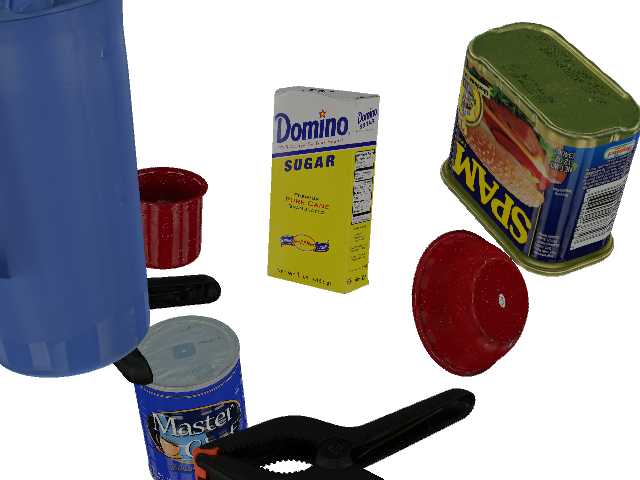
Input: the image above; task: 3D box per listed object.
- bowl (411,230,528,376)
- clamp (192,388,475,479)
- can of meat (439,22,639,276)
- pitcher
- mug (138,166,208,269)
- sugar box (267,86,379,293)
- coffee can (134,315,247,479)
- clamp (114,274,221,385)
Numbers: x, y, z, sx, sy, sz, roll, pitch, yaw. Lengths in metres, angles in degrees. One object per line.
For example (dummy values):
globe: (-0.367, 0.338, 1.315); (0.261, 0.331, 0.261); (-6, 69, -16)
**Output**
bowl: (0.175, 0.066, 1.152); (0.161, 0.162, 0.055); (0, -6, -40)
clamp: (0.017, 0.154, 0.754); (0.210, 0.036, 0.164); (3, 29, 11)
can of meat: (0.108, -0.047, 0.531); (0.057, 0.084, 0.102); (-17, 47, -21)
pitcher: (-0.180, -0.036, 0.659); (0.149, 0.243, 0.145); (-10, 26, -12)
mug: (-0.168, -0.028, 1.136); (0.093, 0.081, 0.117); (-1, 28, -11)
sugar box: (0.001, -0.047, 0.966); (0.093, 0.176, 0.048); (11, 18, 34)
coffee can: (-0.122, 0.157, 1.017); (0.103, 0.140, 0.103); (-2, 34, 1)
clamp: (-0.168, 0.047, 0.858); (0.172, 0.039, 0.120); (23, 38, 24)
